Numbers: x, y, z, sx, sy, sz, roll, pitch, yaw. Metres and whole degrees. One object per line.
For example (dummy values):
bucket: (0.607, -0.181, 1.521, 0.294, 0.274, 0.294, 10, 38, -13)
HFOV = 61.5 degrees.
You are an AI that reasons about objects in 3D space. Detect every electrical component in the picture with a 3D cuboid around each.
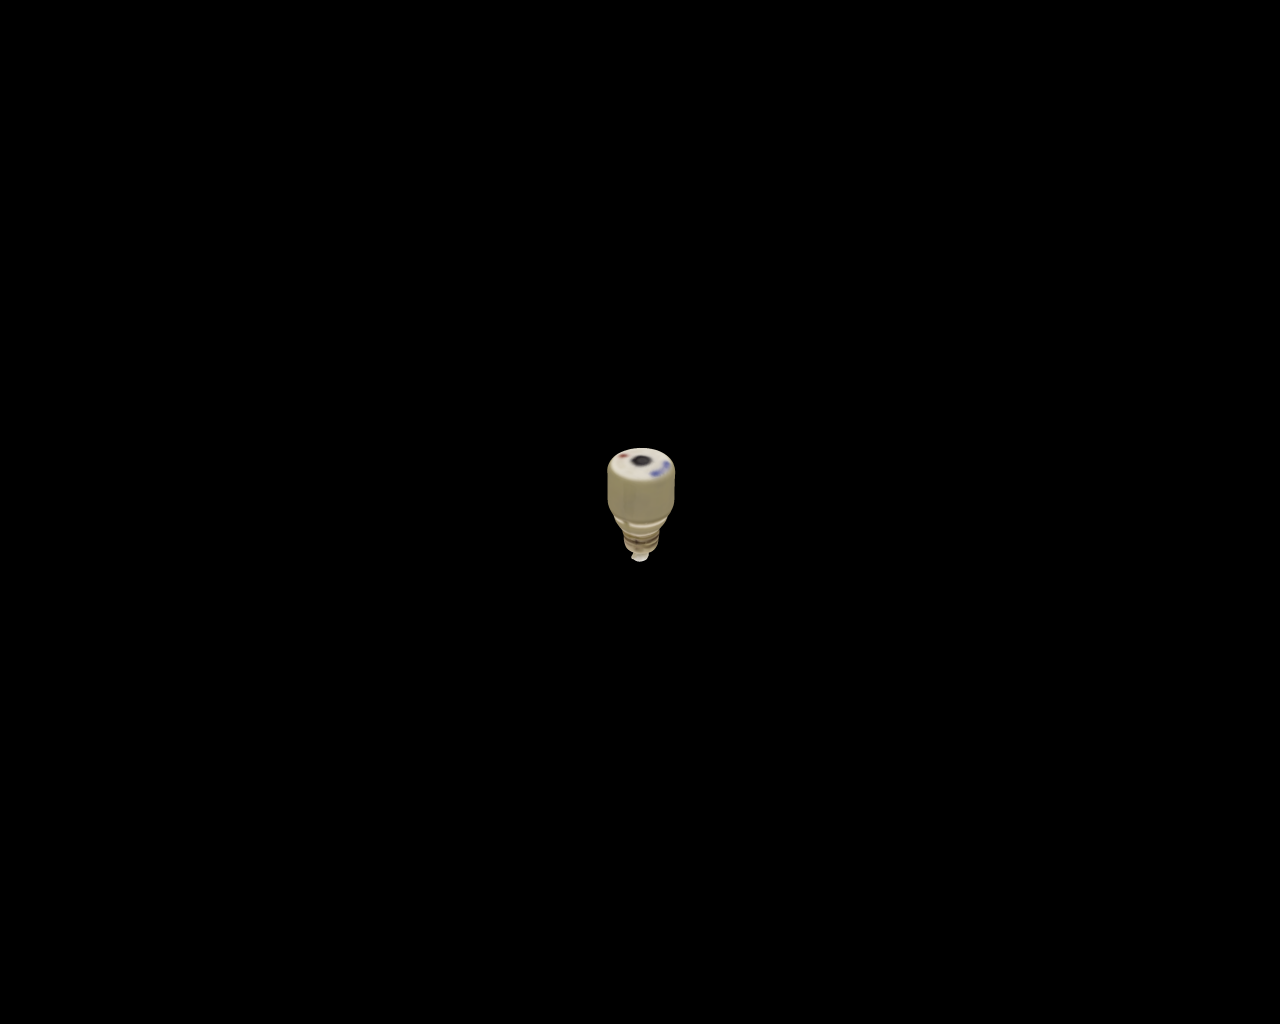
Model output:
electrical component: (0.001, -0.003, 0.650, 0.040, 0.078, 0.040, 0, 34, 0)
